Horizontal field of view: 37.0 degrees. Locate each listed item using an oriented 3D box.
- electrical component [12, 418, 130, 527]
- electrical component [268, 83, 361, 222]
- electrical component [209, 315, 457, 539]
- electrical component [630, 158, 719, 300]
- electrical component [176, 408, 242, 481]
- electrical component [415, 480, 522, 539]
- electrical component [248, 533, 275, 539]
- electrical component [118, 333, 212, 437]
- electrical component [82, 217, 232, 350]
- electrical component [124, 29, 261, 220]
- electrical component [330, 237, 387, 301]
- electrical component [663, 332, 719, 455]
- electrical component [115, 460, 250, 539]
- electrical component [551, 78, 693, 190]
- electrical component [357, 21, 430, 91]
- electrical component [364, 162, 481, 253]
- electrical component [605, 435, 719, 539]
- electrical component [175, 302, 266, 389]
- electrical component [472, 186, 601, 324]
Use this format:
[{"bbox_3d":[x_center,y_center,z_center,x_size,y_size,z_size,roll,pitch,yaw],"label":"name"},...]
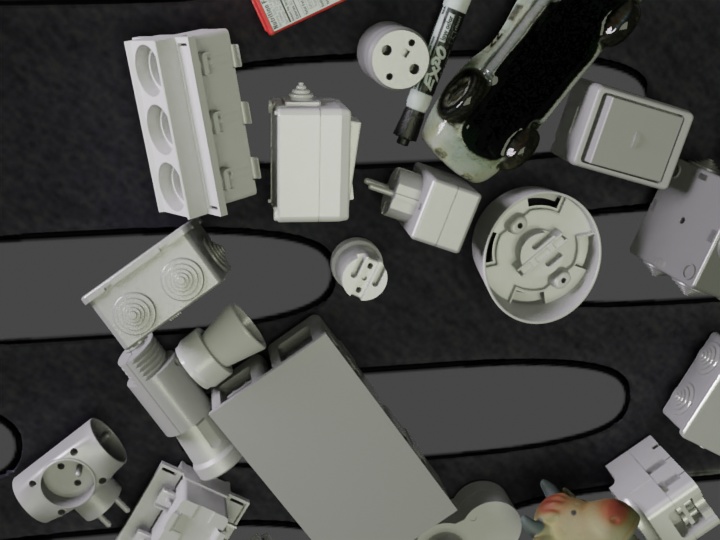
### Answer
[{"bbox_3d":[-0.212,0.167,0.833,0.077,0.044,0.079,-38,110,3],"label":"electrical component"},{"bbox_3d":[-0.034,-0.087,0.776,0.061,0.061,0.096,-1,107,-9],"label":"electrical component"},{"bbox_3d":[-0.022,0.139,0.848,0.105,0.060,0.186,-35,109,2],"label":"electrical component"},{"bbox_3d":[0.263,-0.032,0.825,0.048,0.100,0.099,16,104,-27],"label":"electrical component"},{"bbox_3d":[-0.120,0.135,0.842,0.040,0.040,0.046,-32,104,1],"label":"electrical component"},{"bbox_3d":[0.068,0.231,0.884,0.138,0.073,0.052,-24,109,-2],"label":"electrical component"},{"bbox_3d":[-0.082,0.263,0.857,0.062,0.096,0.061,-36,108,2],"label":"electrical component"},{"bbox_3d":[-0.153,0.082,0.818,0.043,0.043,0.081,-33,109,1],"label":"electrical component"},{"bbox_3d":[-0.141,0.009,0.769,0.100,0.099,0.048,-35,96,2],"label":"electrical component"},{"bbox_3d":[-0.115,-0.104,0.753,0.063,0.079,0.121,-21,112,-34],"label":"electrical component"},{"bbox_3d":[0.000,0.000,0.817,0.040,0.046,0.040,-3,107,-9],"label":"electrical component"},{"bbox_3d":[0.316,0.110,0.902,0.100,0.048,0.099,26,101,-16],"label":"electrical component"},{"bbox_3d":[-0.151,0.223,0.851,0.079,0.063,0.121,28,100,-16],"label":"electrical component"},{"bbox_3d":[0.204,-0.101,0.813,0.096,0.061,0.061,14,104,-13],"label":"electrical component"},{"bbox_3d":[0.024,-0.153,0.769,0.045,0.055,0.045,-3,107,-9],"label":"electrical component"},{"bbox_3d":[0.040,-0.053,0.797,0.077,0.065,0.047,18,103,-14],"label":"electrical component"},{"bbox_3d":[0.246,0.188,0.893,0.056,0.089,0.050,-35,109,2],"label":"electrical component"},{"bbox_3d":[-0.106,0.058,0.818,0.055,0.045,0.045,-38,109,3],"label":"electrical component"},{"bbox_3d":[0.135,-0.014,0.826,0.099,0.064,0.099,-3,107,-9],"label":"electrical component"}]
